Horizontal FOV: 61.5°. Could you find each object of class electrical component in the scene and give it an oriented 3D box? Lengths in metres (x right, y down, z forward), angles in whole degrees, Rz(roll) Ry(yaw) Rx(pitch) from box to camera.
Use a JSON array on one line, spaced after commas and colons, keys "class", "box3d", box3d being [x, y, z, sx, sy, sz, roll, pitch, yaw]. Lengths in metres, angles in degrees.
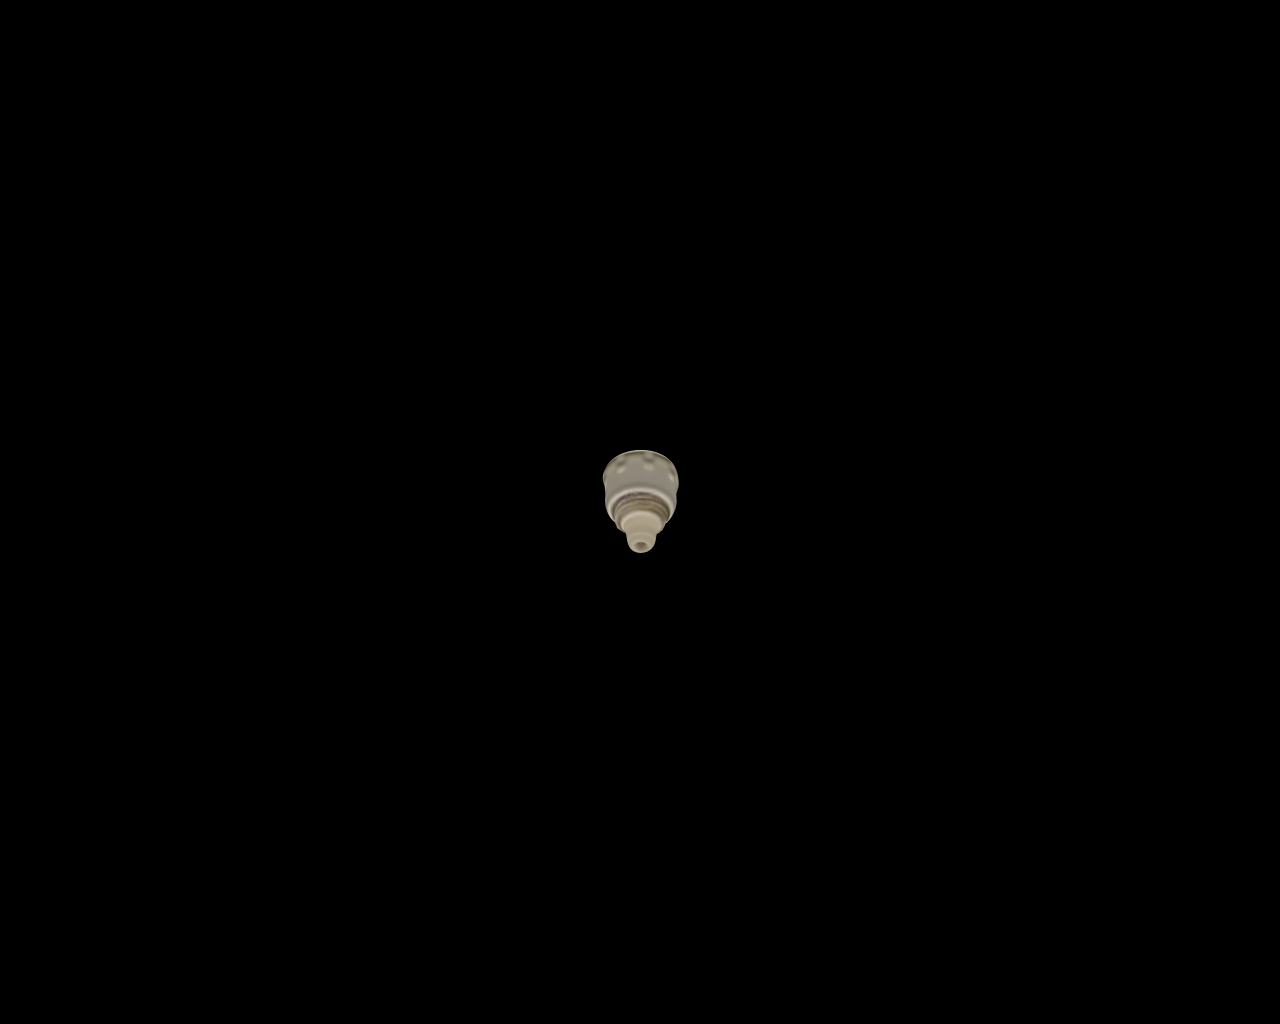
[{"class": "electrical component", "box3d": [0.001, -0.003, 0.650, 0.048, 0.062, 0.048, 0, -39, 0]}]
